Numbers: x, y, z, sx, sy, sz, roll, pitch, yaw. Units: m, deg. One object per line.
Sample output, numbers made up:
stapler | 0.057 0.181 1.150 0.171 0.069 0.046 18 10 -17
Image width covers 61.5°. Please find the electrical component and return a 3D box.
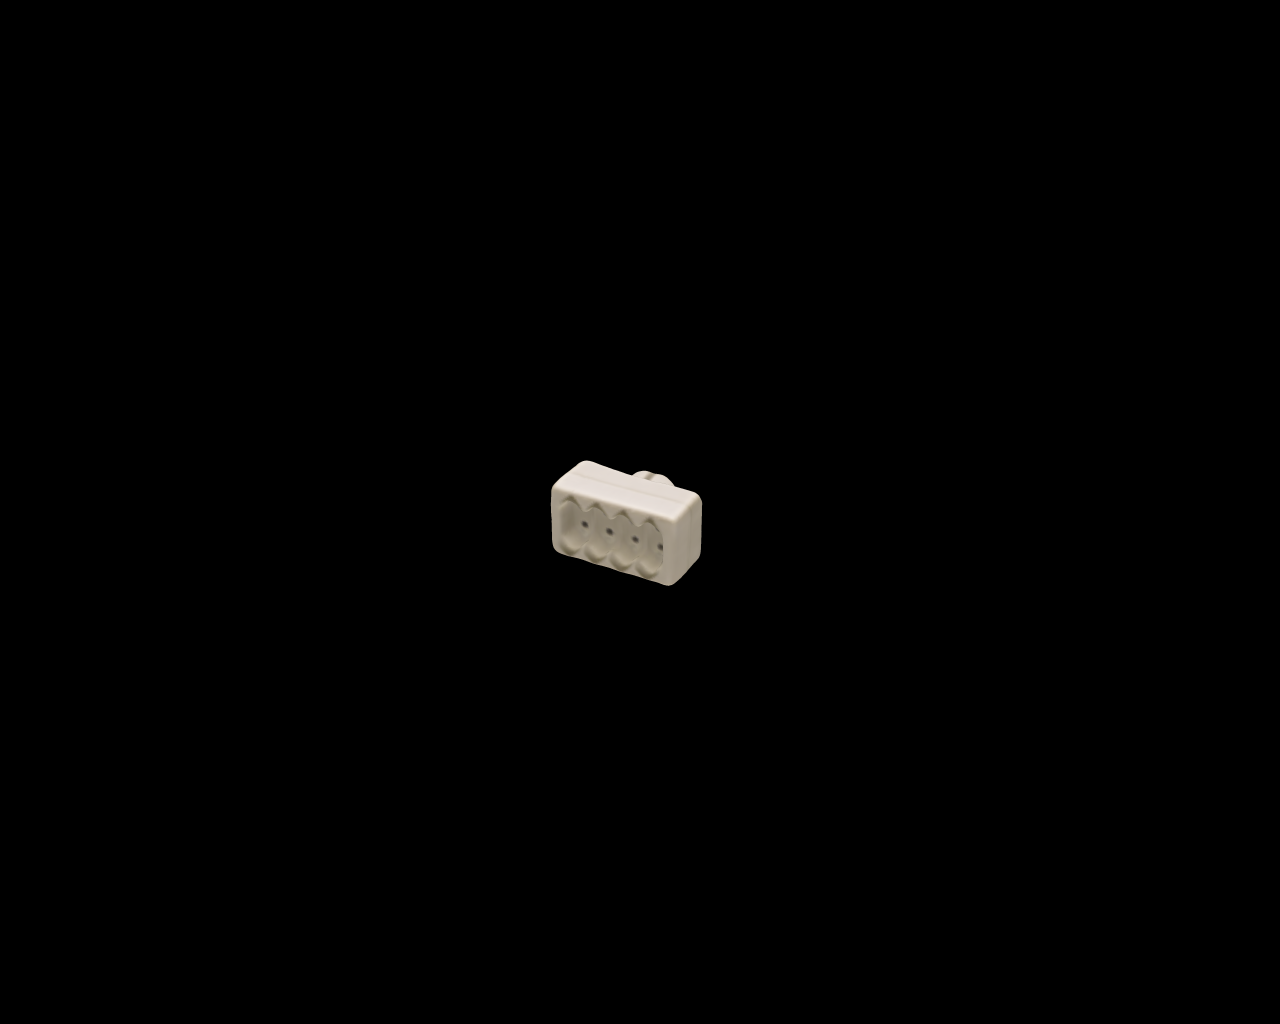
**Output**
electrical component | 0.001 -0.003 0.650 0.083 0.047 0.076 17 36 24
